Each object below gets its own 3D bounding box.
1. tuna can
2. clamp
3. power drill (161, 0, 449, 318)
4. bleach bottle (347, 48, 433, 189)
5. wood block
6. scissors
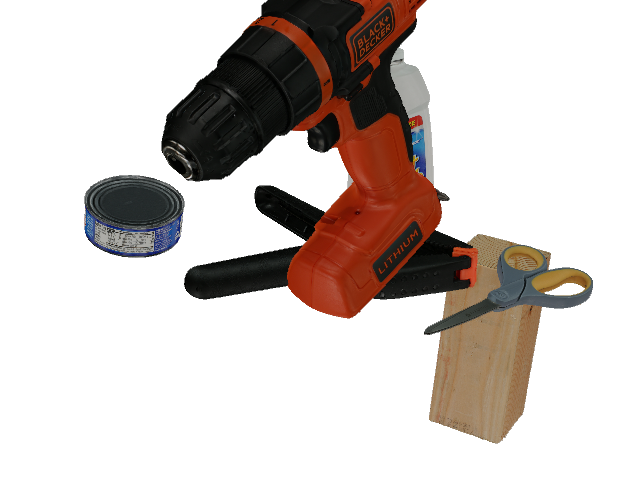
[{"bbox_3d":[-0.162,-0.021,0.928,0.086,0.034,0.086,7,32,-4],"label":"tuna can"},{"bbox_3d":[0.016,0.003,0.825,0.210,0.036,0.164,3,29,9],"label":"clamp"},{"bbox_3d":[0.004,-0.046,0.565,0.057,0.187,0.184,28,58,31],"label":"power drill"},{"bbox_3d":[0.069,-0.085,1.139,0.102,0.251,0.068,-10,23,-13],"label":"bleach bottle"},{"bbox_3d":[0.191,0.110,1.210,0.090,0.206,0.090,16,24,25],"label":"wood block"},{"bbox_3d":[0.152,0.041,0.942,0.201,0.016,0.096,-7,35,-28],"label":"scissors"}]
